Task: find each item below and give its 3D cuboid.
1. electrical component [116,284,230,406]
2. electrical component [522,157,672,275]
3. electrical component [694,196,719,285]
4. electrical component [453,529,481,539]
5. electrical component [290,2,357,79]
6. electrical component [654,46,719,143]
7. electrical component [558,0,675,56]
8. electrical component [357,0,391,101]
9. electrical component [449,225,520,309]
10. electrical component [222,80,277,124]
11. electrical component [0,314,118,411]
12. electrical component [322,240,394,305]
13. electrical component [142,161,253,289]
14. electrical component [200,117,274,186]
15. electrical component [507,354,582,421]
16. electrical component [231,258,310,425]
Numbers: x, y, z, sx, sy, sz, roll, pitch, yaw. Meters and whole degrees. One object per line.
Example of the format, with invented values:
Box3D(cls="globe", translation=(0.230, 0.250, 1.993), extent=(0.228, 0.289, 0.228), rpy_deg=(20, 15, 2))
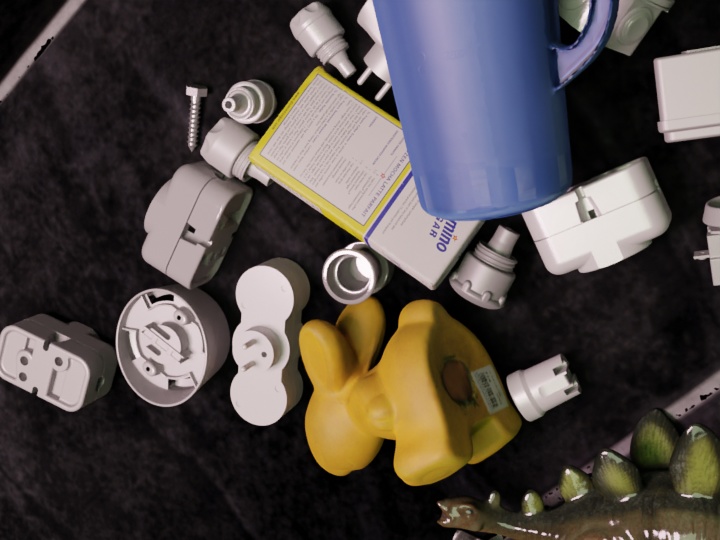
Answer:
Box3D(cls="electrical component", translation=(-0.163, 0.062, 0.926), extent=(0.099, 0.064, 0.099), rpy_deg=(4, 103, 19))
Box3D(cls="electrical component", translation=(0.176, -0.036, 0.789), extent=(0.095, 0.054, 0.059), rpy_deg=(-24, 93, 23))
Box3D(cls="electrical component", translation=(0.270, -0.023, 0.763), extent=(0.066, 0.048, 0.055), rpy_deg=(-7, 107, 21))
Box3D(cls="electrical component", translation=(0.090, 0.264, 0.880), extent=(0.061, 0.062, 0.096), rpy_deg=(23, 108, 14))
Box3D(cls="electrical component", translation=(-0.025, -0.177, 0.841), extent=(0.035, 0.035, 0.061), rpy_deg=(-37, 90, 23))
Box3D(cls="electrical component", translation=(0.255, -0.121, 0.712), extent=(0.109, 0.109, 0.056), rpy_deg=(-6, 97, 21))
Box3D(cls="electrical component", translation=(0.172, -0.190, 0.744), extent=(0.080, 0.080, 0.051), rpy_deg=(37, 117, 9))
Box3D(cls="electrical component", translation=(0.030, -0.165, 0.819), extent=(0.077, 0.043, 0.079), rpy_deg=(43, 112, 7))
Box3D(cls="electrical component", translation=(0.101, -0.004, 0.829), extent=(0.048, 0.048, 0.062), rpy_deg=(29, 103, 12))
Box3D(cls="electrical component", translation=(-0.092, -0.134, 0.859), extent=(0.035, 0.061, 0.035), rpy_deg=(4, 103, 19))
Box3D(cls="electrical component", translation=(-0.271, 0.081, 0.972), extent=(0.095, 0.059, 0.053), rpy_deg=(23, 108, 14))
Box3D(cls="electrical component", translation=(0.000, 0.000, 0.859), extent=(0.045, 0.055, 0.045), rpy_deg=(4, 103, 19))
Box3D(cls="electrical component", translation=(-0.140, -0.041, 0.901), extent=(0.059, 0.054, 0.095), rpy_deg=(32, 110, 11))
Box3D(cls="electrical component", translation=(-0.095, -0.093, 0.880), extent=(0.062, 0.043, 0.043), rpy_deg=(36, 111, 8))
Box3D(cls="electrical component", translation=(0.144, 0.090, 0.836), extent=(0.046, 0.040, 0.040), rpy_deg=(-29, 91, 17))
Box3D(cls="electrical component", translation=(-0.082, 0.063, 0.892), extent=(0.052, 0.074, 0.138), rpy_deg=(9, 104, 18))
